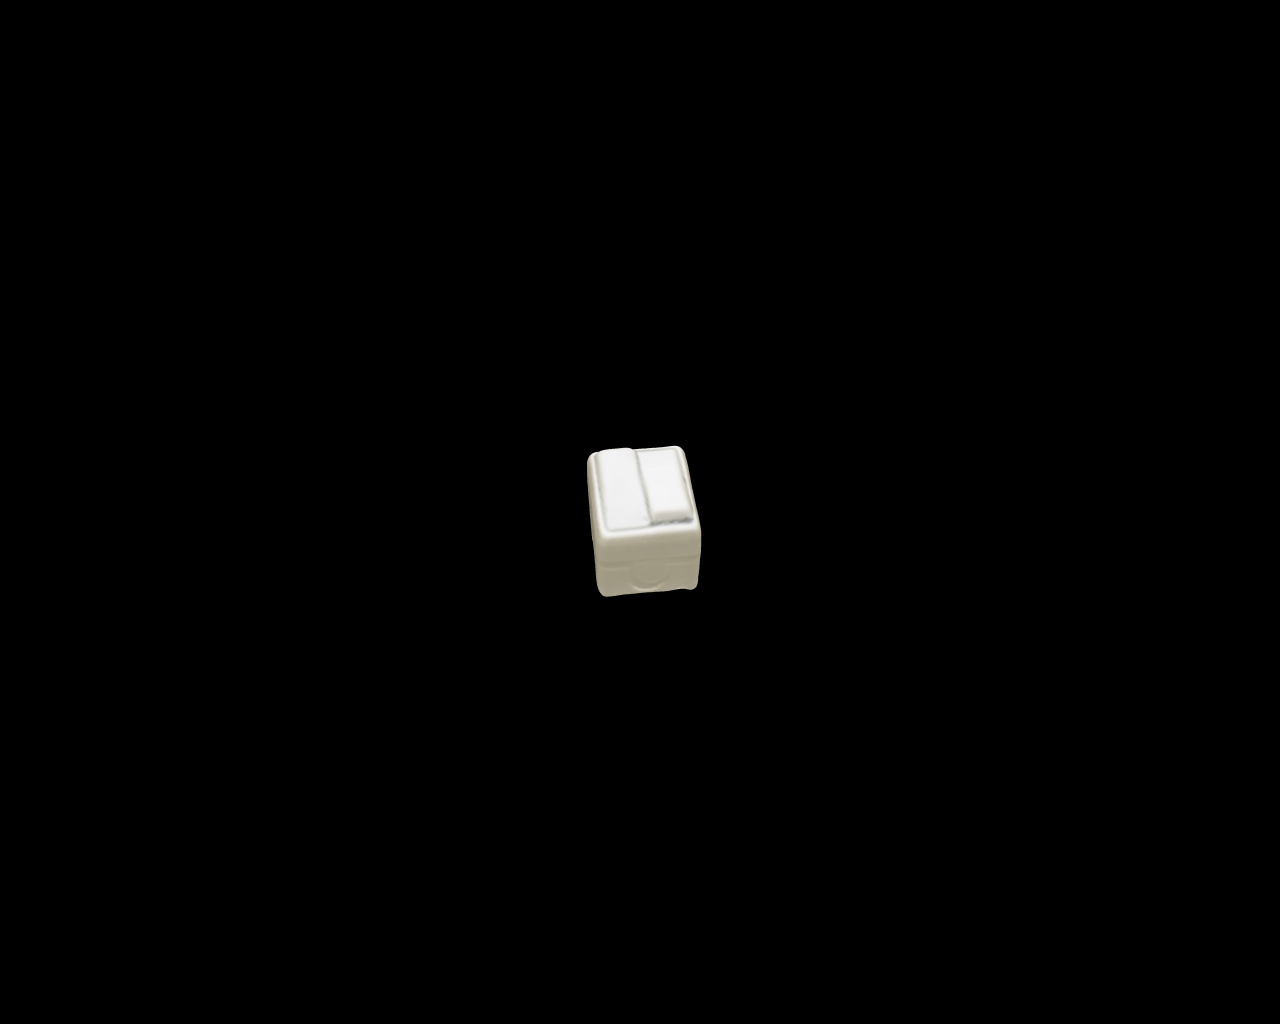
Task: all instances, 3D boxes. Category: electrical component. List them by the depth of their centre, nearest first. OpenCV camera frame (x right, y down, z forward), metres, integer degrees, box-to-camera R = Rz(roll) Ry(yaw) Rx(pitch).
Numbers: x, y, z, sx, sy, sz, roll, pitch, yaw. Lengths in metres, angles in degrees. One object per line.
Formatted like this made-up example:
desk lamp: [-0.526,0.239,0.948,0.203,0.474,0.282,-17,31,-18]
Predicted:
electrical component: [0.001,-0.003,0.650,0.062,0.061,0.096,-4,44,-4]
